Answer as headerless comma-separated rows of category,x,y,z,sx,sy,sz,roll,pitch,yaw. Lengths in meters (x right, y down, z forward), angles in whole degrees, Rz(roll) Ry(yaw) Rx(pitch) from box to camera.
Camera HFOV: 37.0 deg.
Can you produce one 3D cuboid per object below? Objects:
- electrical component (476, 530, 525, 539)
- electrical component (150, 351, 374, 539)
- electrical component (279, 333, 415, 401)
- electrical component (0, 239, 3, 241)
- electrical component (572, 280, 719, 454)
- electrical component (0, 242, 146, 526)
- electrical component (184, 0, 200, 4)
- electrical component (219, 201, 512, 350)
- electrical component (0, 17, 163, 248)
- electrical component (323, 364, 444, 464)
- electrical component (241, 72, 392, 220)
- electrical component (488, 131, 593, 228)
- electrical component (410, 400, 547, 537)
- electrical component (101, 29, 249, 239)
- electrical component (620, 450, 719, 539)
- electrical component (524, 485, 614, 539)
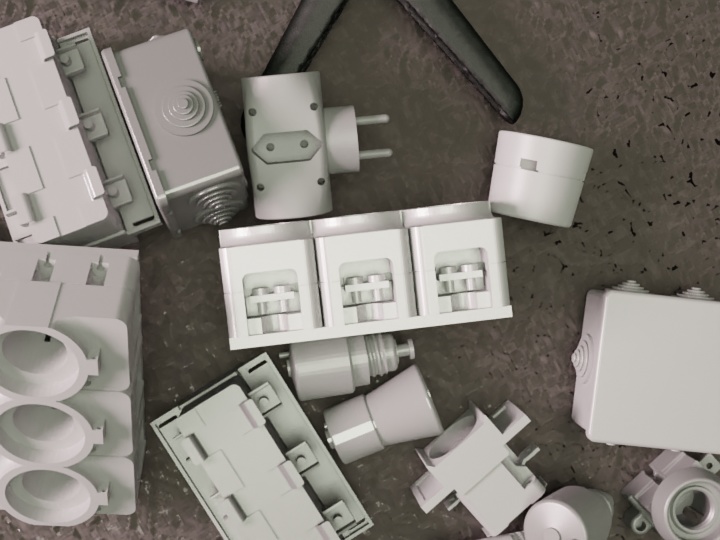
electrical component,0.084,0.181,0.643,0.081,0.043,0.043,-10,94,-4
electrical component,-0.056,0.120,0.619,0.079,0.063,0.121,-32,95,-2
electrical component,-0.007,0.052,0.630,0.078,0.040,0.040,-9,94,-4
electrical component,-0.215,0.015,0.611,0.081,0.042,0.063,40,93,-5
electrical component,0.177,0.058,0.641,0.100,0.048,0.099,6,93,-5
electrical component,-0.163,0.064,0.569,0.089,0.061,0.150,4,130,-5
electrical component,-0.116,-0.175,0.609,0.065,0.044,0.044,13,92,-10
electrical component,0.000,0.000,0.603,0.150,0.089,0.061,-6,94,-4
electrical component,-0.168,-0.069,0.584,0.079,0.063,0.121,-21,80,-3
electrical component,0.012,0.088,0.634,0.065,0.044,0.044,-22,95,2
electrical component,-0.022,-0.071,0.594,0.079,0.043,0.077,-6,100,-2
electrical component,0.103,-0.053,0.627,0.055,0.055,0.047,11,96,-5
electrical component,0.073,0.119,0.640,0.081,0.042,0.063,-41,97,-1
electrical component,-0.097,-0.073,0.586,0.048,0.099,0.099,-20,82,-7
electrical component,0.192,0.138,0.643,0.066,0.055,0.048,-42,95,-1
electrical component,0.128,0.147,0.633,0.040,0.078,0.040,5,98,36
